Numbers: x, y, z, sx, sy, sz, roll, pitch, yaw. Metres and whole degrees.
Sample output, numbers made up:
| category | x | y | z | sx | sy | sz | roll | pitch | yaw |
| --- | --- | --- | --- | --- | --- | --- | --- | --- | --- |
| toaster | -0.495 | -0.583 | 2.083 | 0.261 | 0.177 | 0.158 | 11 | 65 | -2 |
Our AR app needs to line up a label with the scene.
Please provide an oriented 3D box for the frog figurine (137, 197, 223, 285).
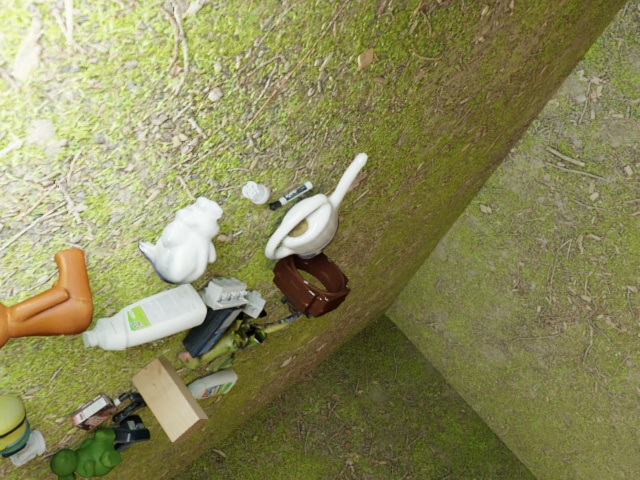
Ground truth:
| category | x | y | z | sx | sy | sz | roll | pitch | yaw |
| --- | --- | --- | --- | --- | --- | --- | --- | --- | --- |
| frog figurine | -0.233 | 0.004 | 0.944 | 0.159 | 0.125 | 0.135 | -33 | 143 | 7 |

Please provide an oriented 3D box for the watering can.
| category | x | y | z | sx | sy | sz | roll | pitch | yaw |
| --- | --- | --- | --- | --- | --- | --- | --- | --- | --- |
| watering can | 0.004 | -0.066 | 1.310 | 0.348 | 0.105 | 0.222 | -43 | 163 | -2 |

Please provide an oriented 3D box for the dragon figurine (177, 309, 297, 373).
| category | x | y | z | sx | sy | sz | roll | pitch | yaw |
| --- | --- | --- | --- | --- | --- | --- | --- | --- | --- |
| dragon figurine | -0.261 | 0.330 | 1.626 | 0.239 | 0.124 | 0.410 | -46 | 152 | 27 |
